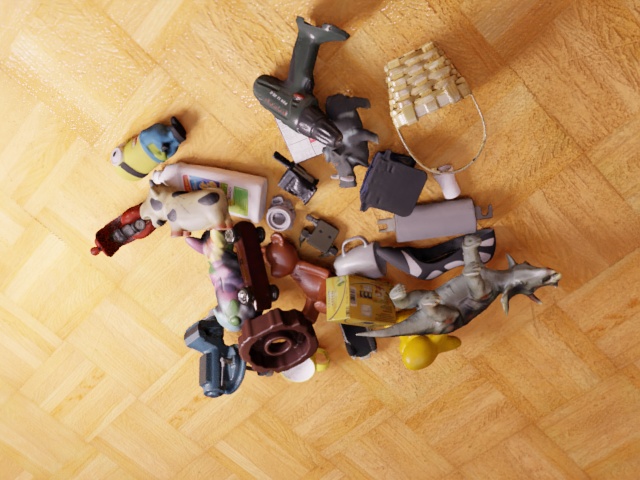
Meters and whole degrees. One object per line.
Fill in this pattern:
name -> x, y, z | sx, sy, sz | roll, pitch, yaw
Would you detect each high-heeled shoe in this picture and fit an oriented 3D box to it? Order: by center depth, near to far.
high-heeled shoe -> 0.258, 0.013, 1.166 | 0.249, 0.086, 0.145 | 17, 108, -12

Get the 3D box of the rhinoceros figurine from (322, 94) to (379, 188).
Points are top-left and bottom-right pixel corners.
rhinoceros figurine -> 0.056, -0.200, 1.086 | 0.112, 0.073, 0.190 | -16, 110, -21

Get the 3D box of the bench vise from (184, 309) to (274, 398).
bench vise -> -0.215, 0.283, 1.314 | 0.240, 0.224, 0.129 | 23, 123, -37

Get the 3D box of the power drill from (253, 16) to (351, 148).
power drill -> -0.015, -0.308, 1.032 | 0.232, 0.086, 0.207 | 30, 112, 29

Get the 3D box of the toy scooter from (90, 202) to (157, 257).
toy scooter -> -0.448, -0.016, 1.212 | 0.184, 0.135, 0.075 | -26, 107, 15

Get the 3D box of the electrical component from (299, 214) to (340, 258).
electrical component -> -0.001, -0.004, 1.218 | 0.102, 0.045, 0.078 | 26, 85, -8

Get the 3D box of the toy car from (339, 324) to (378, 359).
toy car -> 0.081, 0.201, 1.290 | 0.074, 0.056, 0.201 | -18, 111, 6

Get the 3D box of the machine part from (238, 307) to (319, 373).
machine part -> -0.093, 0.223, 1.194 | 0.179, 0.056, 0.179 | -8, 132, -9

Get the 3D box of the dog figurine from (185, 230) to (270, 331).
dog figurine -> -0.216, 0.075, 1.207 | 0.109, 0.192, 0.219 | -19, 125, 20

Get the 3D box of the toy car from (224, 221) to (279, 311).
toy car -> -0.149, 0.056, 1.167 | 0.053, 0.089, 0.202 | -25, 75, 43

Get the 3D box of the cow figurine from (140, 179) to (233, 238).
cow figurine -> -0.287, -0.069, 1.126 | 0.195, 0.085, 0.127 | -7, 88, 11

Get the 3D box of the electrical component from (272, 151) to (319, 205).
electrical component -> -0.061, -0.135, 1.149 | 0.119, 0.075, 0.047 | 33, 112, -13

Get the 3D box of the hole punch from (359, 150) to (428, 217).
hole punch -> 0.147, -0.123, 1.114 | 0.116, 0.092, 0.142 | 17, 119, -11

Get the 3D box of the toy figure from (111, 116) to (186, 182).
toy figure -> -0.368, -0.191, 1.157 | 0.180, 0.082, 0.089 | -24, 107, 13

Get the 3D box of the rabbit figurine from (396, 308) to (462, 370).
rabbit figurine -> 0.235, 0.233, 1.223 | 0.162, 0.173, 0.121 | -18, 106, 18

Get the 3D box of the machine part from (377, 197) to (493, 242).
machine part -> 0.246, -0.042, 1.154 | 0.243, 0.079, 0.079 | -7, 112, 8

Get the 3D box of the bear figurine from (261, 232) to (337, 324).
bear figurine -> -0.055, 0.082, 1.215 | 0.196, 0.132, 0.120 | 33, 142, -15

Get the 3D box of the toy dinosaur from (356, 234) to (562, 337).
toy dinosaur -> 0.284, 0.130, 1.123 | 0.405, 0.131, 0.192 | -31, 122, 12

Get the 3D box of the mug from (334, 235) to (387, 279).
mug -> 0.082, 0.046, 1.208 | 0.107, 0.081, 0.109 | -19, 119, 21

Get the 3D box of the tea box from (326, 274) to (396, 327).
tea box -> 0.093, 0.137, 1.185 | 0.068, 0.098, 0.169 | -14, 157, 40
